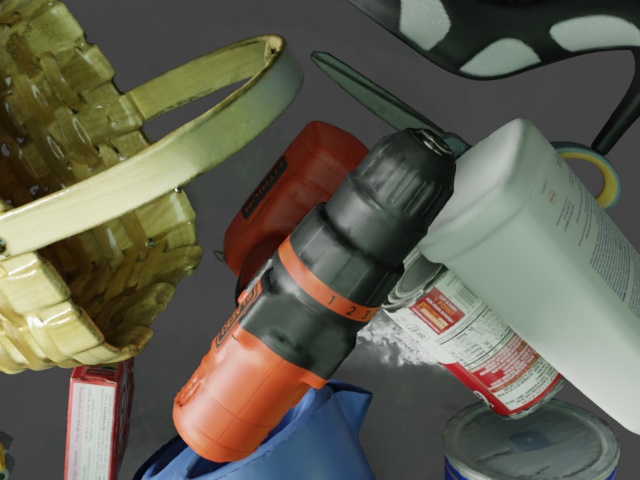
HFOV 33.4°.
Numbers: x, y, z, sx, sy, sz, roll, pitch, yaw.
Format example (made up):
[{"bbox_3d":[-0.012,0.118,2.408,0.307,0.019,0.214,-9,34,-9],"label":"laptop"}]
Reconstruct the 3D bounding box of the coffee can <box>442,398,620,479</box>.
[{"bbox_3d":[0.127,0.181,0.653,0.103,0.103,0.140,-3,111,1],"label":"coffee can"}]

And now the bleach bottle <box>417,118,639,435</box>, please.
[{"bbox_3d":[0.164,0.054,0.582,0.250,0.102,0.068,46,127,-12],"label":"bleach bottle"}]

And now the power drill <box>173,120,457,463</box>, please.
[{"bbox_3d":[-0.004,0.001,0.540,0.057,0.187,0.185,36,108,-11],"label":"power drill"}]

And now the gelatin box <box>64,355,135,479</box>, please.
[{"bbox_3d":[-0.131,0.106,0.639,0.030,0.073,0.089,6,110,-4],"label":"gelatin box"}]

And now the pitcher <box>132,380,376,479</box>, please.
[{"bbox_3d":[-0.010,0.216,0.627,0.149,0.144,0.243,-21,100,35],"label":"pitcher"}]

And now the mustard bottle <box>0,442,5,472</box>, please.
[{"bbox_3d":[-0.273,0.137,0.591,0.191,0.058,0.096,-9,77,-7],"label":"mustard bottle"}]

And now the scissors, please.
[{"bbox_3d":[0.094,-0.058,0.609,0.096,0.016,0.201,-38,107,11],"label":"scissors"}]

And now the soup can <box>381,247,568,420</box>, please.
[{"bbox_3d":[0.092,0.047,0.621,0.102,0.068,0.068,42,105,-14],"label":"soup can"}]
